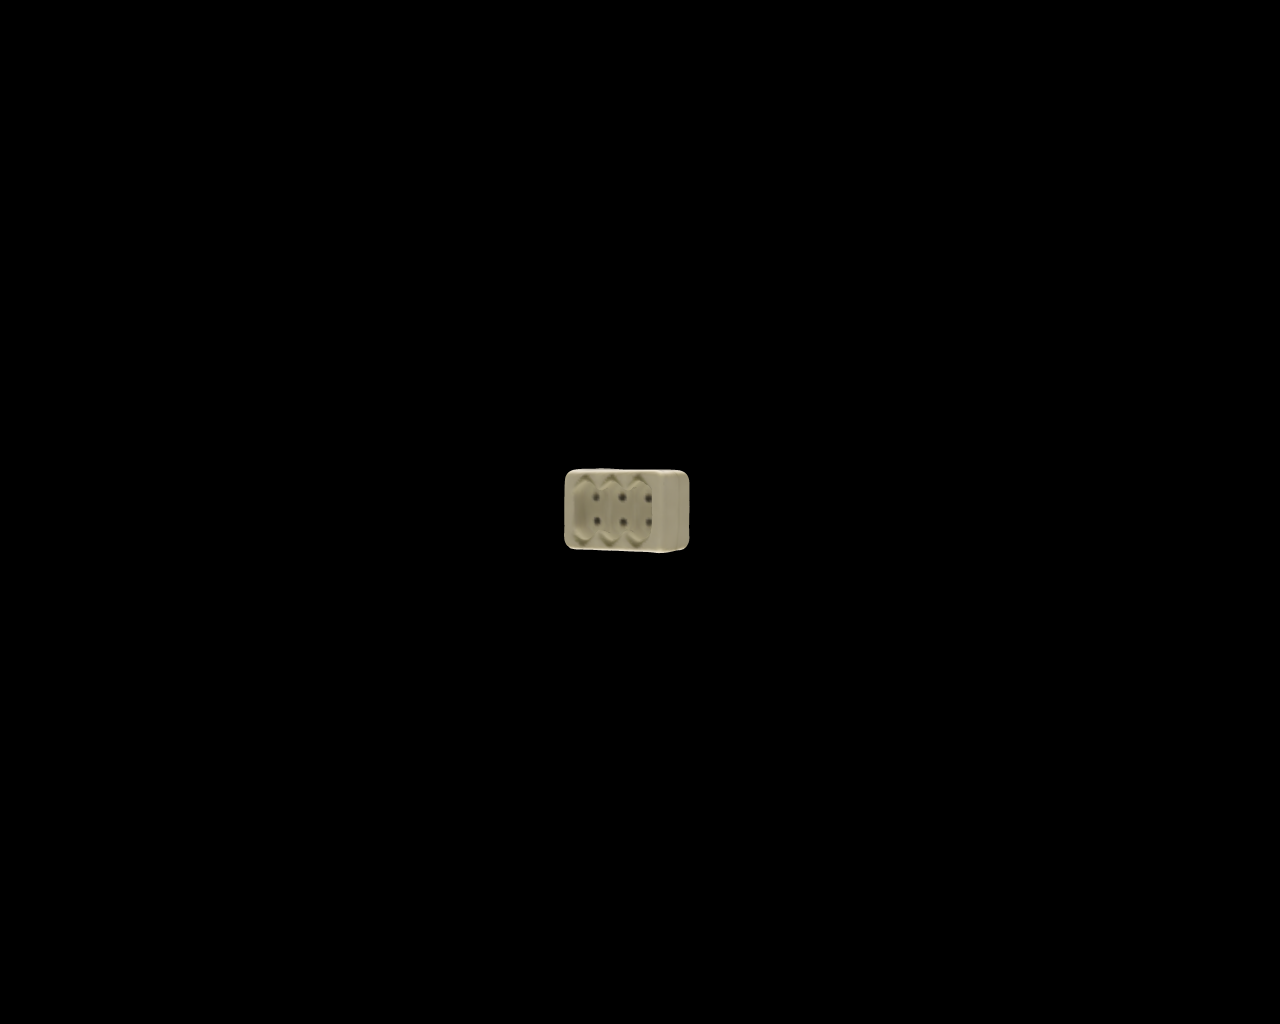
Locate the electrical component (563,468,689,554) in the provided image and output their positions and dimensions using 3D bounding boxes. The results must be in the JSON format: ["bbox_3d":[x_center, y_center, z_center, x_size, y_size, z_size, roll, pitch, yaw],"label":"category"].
[{"bbox_3d":[0.001,-0.003,0.650,0.066,0.047,0.077,2,4,27],"label":"electrical component"}]
